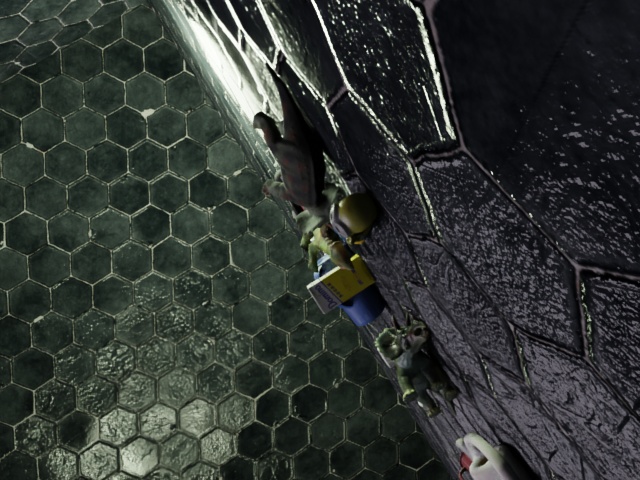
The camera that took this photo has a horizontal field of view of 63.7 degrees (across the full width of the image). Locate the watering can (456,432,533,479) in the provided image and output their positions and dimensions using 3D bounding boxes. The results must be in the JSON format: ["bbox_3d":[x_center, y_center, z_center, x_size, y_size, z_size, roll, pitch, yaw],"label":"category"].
[{"bbox_3d":[0.402,0.535,1.161,0.227,0.104,0.342,54,173,19],"label":"watering can"}]

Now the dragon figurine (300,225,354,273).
[{"bbox_3d":[0.004,-0.071,1.408,0.237,0.122,0.419,97,157,-53],"label":"dragon figurine"}]
